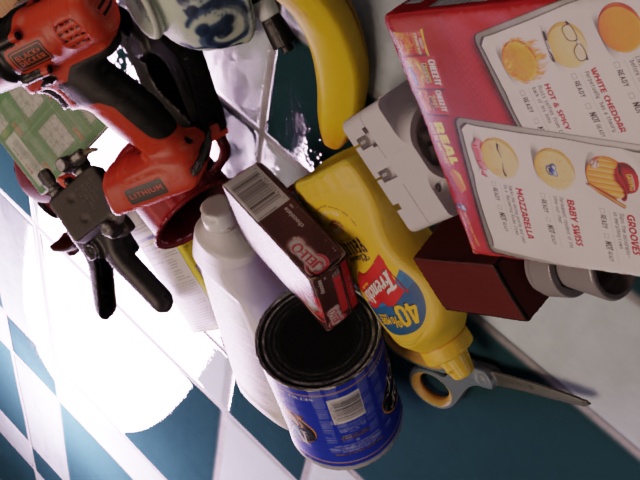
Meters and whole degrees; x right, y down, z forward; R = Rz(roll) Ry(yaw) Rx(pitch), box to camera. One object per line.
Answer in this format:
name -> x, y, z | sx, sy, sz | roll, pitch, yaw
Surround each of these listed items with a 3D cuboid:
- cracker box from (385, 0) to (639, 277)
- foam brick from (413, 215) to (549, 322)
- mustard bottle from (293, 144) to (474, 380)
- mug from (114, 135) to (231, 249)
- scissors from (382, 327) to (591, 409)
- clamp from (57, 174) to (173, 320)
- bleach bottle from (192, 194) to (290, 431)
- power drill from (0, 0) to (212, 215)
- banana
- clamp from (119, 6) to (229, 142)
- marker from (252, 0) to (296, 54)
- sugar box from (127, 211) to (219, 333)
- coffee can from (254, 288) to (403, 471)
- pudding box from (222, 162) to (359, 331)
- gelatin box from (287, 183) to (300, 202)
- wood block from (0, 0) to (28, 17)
cracker box -> 0.153, -0.065, 0.562 | 0.214, 0.072, 0.164 | 7, 129, 50
foam brick -> 0.112, 0.016, 0.711 | 0.078, 0.053, 0.051 | 6, 137, 53
mustard bottle -> 0.059, 0.022, 0.795 | 0.191, 0.058, 0.096 | 57, 151, -8
mug -> -0.125, -0.060, 0.948 | 0.081, 0.093, 0.117 | 50, 120, 15
scissors -> 0.128, 0.118, 0.840 | 0.202, 0.016, 0.096 | 25, 142, 40
clamp -> -0.213, 0.009, 1.092 | 0.120, 0.039, 0.171 | -2, 117, 36
bleach bottle -> -0.057, 0.062, 0.963 | 0.103, 0.068, 0.251 | 31, 150, 37
power drill -> -0.189, -0.101, 0.835 | 0.185, 0.057, 0.187 | -16, 133, 33
banana -> -0.006, -0.136, 0.706 | 0.070, 0.037, 0.197 | -20, 138, 18
clamp -> -0.148, -0.170, 0.902 | 0.210, 0.036, 0.165 | 60, 151, -4
marker -> -0.051, -0.189, 0.766 | 0.020, 0.020, 0.121 | -9, 115, 57
sugar box -> -0.139, 0.007, 1.069 | 0.094, 0.048, 0.176 | -16, 105, 58
coffee can -> 0.010, 0.115, 0.890 | 0.103, 0.102, 0.140 | 32, 156, 32
pudding box -> -0.021, 0.005, 0.814 | 0.114, 0.039, 0.090 | 49, 167, 28
gelatin box -> -0.006, 0.001, 0.890 | 0.089, 0.030, 0.073 | 50, 150, 5
wood block -> -0.262, -0.255, 0.881 | 0.206, 0.090, 0.090 | 56, 150, 16
